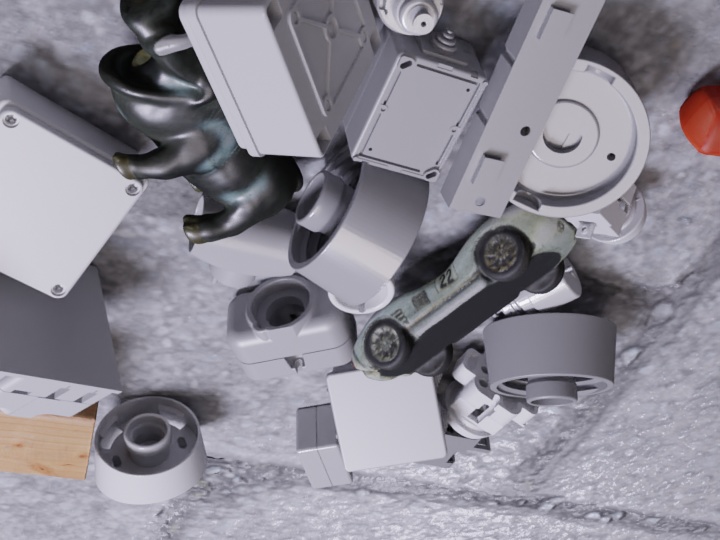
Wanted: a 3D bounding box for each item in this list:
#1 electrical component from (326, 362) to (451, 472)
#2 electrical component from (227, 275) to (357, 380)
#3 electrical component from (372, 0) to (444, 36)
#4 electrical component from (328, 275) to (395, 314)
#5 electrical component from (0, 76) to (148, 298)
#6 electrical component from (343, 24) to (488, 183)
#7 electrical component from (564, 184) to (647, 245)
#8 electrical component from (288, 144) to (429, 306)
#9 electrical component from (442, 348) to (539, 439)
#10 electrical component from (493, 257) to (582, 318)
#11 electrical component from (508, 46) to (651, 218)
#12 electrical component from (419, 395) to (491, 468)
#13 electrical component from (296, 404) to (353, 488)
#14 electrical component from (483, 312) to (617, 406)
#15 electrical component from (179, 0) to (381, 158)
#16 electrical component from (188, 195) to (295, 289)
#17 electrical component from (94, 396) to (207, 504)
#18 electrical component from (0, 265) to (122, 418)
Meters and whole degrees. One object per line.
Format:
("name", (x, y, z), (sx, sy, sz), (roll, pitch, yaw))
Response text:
("electrical component", (0.024, 0.116, 0.915), (0.100, 0.048, 0.099), (-10, 101, 7))
("electrical component", (-0.055, 0.044, 0.853), (0.095, 0.053, 0.059), (-11, 137, 8))
("electrical component", (0.030, -0.157, 0.629), (0.040, 0.078, 0.040), (-5, 123, -7))
("electrical component", (0.000, 0.000, 0.814), (0.055, 0.047, 0.055), (-2, 137, -2))
("electrical component", (-0.217, -0.053, 0.714), (0.109, 0.056, 0.108), (31, 106, -32))
("electrical component", (0.035, -0.116, 0.686), (0.062, 0.061, 0.096), (13, 126, -20))
("electrical component", (0.175, -0.048, 0.770), (0.048, 0.066, 0.055), (10, 162, 43))
("electrical component", (-0.009, -0.037, 0.734), (0.060, 0.108, 0.108), (27, 129, -21))
("electrical component", (0.108, 0.111, 0.932), (0.078, 0.058, 0.057), (34, 132, -6))
("electrical component", (0.137, 0.016, 0.847), (0.078, 0.040, 0.040), (-29, 132, 25))
("electrical component", (0.133, -0.095, 0.704), (0.108, 0.060, 0.108), (5, 119, 9))
("electrical component", (0.075, 0.149, 0.985), (0.081, 0.042, 0.063), (13, 136, -17))
("electrical component", (-0.014, 0.159, 0.985), (0.077, 0.047, 0.065), (-10, 137, 7))
("electrical component", (0.154, 0.077, 0.870), (0.108, 0.060, 0.108), (1, 162, 0))
("electrical component", (-0.041, -0.138, 0.612), (0.056, 0.108, 0.108), (6, 142, 25))
("electrical component", (-0.089, -0.014, 0.796), (0.077, 0.043, 0.079), (13, 135, -17))
("electrical component", (-0.184, 0.160, 0.941), (0.099, 0.099, 0.064), (0, 131, -4))
("electrical component", (-0.263, 0.037, 0.747), (0.060, 0.105, 0.186), (-29, 153, 24))
